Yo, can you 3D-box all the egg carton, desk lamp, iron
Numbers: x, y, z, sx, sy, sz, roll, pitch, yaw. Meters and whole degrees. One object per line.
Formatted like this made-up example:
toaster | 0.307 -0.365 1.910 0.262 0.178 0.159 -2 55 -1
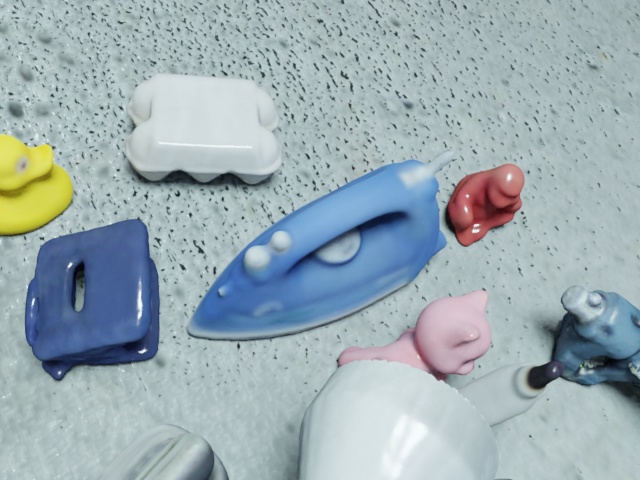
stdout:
egg carton | -0.113 -0.108 0.567 0.150 0.069 0.107 -1 64 -14
desk lamp | 0.000 0.194 0.357 0.118 0.213 0.203 36 61 7
iron | 0.005 0.002 0.498 0.259 0.141 0.118 -27 72 -24

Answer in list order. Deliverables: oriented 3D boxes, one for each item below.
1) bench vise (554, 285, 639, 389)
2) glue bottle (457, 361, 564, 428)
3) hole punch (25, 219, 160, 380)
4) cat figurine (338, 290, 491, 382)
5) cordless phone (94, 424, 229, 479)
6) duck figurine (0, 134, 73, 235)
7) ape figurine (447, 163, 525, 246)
bench vise | 0.320 0.095 0.483 0.207 0.219 0.121 9 62 -9
glue bottle | 0.141 0.123 0.451 0.078 0.173 0.037 -19 69 -21
hole punch | -0.182 0.046 0.459 0.101 0.091 0.108 -3 64 -15
cat figurine | 0.089 0.092 0.486 0.128 0.117 0.067 -17 69 -21
cordless phone | -0.122 0.178 0.352 0.094 0.185 0.148 37 61 7
duck figurine | -0.273 -0.054 0.491 0.105 0.086 0.077 -16 68 -20
ape figurine | 0.177 -0.045 0.592 0.078 0.092 0.076 7 62 -10
